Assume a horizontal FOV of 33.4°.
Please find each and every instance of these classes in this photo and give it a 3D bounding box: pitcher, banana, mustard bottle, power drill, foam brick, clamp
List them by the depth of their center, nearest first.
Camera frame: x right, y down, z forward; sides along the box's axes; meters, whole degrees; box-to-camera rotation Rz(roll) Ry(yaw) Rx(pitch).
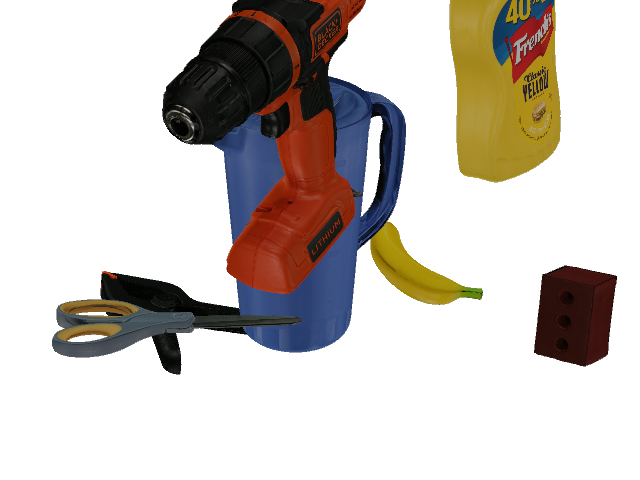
[{"bbox_3d":[-0.027,-0.060,0.646,0.057,0.188,0.184,21,46,22],"label":"power drill"},{"bbox_3d":[0.130,-0.144,0.752,0.058,0.191,0.096,18,38,41],"label":"mustard bottle"},{"bbox_3d":[0.231,0.068,0.967,0.053,0.078,0.051,13,18,36],"label":"foam brick"},{"bbox_3d":[-0.013,-0.024,0.980,0.149,0.243,0.144,11,33,17],"label":"pitcher"},{"bbox_3d":[-0.165,0.080,1.122,0.210,0.036,0.164,19,21,28],"label":"clamp"},{"bbox_3d":[0.098,0.028,1.194,0.069,0.037,0.198,3,23,-31],"label":"banana"}]

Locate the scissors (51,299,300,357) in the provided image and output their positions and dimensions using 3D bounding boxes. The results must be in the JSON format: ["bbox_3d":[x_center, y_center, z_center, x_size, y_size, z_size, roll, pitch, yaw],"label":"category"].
[{"bbox_3d":[-0.125,0.073,0.853,0.202,0.016,0.096,4,22,14],"label":"scissors"}]
